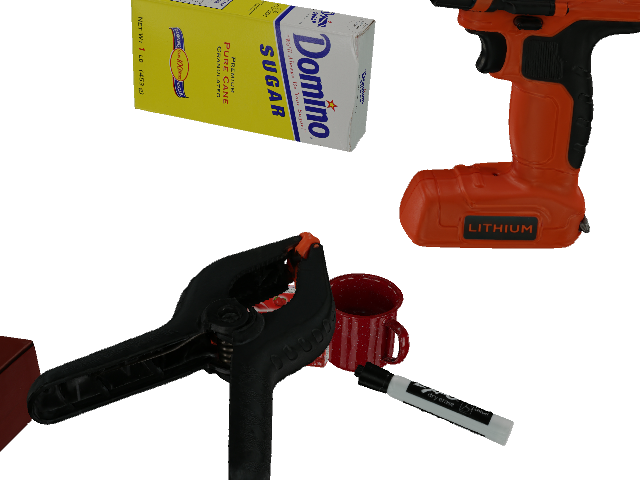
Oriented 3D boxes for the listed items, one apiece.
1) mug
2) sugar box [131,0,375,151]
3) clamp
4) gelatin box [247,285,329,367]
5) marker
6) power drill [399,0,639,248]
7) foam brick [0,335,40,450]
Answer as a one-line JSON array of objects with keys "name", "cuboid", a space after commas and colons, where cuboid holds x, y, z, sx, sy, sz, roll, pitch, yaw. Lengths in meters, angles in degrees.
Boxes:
[{"name": "mug", "cuboid": [0.054, 0.100, 1.205, 0.117, 0.081, 0.093, 26, 37, 35]}, {"name": "sugar box", "cuboid": [-0.052, -0.129, 0.790, 0.176, 0.093, 0.048, 13, 34, 16]}, {"name": "clamp", "cuboid": [-0.037, 0.055, 0.504, 0.120, 0.039, 0.171, 30, 48, 24]}, {"name": "gelatin box", "cuboid": [-0.036, 0.081, 1.032, 0.089, 0.073, 0.030, 4, 16, 10]}, {"name": "marker", "cuboid": [0.081, 0.117, 0.779, 0.121, 0.020, 0.020, 21, 6, 16]}, {"name": "power drill", "cuboid": [0.090, -0.085, 0.574, 0.184, 0.188, 0.057, 2, 35, -4]}, {"name": "foam brick", "cuboid": [-0.223, 0.102, 0.686, 0.053, 0.051, 0.078, 6, 29, 22]}]
